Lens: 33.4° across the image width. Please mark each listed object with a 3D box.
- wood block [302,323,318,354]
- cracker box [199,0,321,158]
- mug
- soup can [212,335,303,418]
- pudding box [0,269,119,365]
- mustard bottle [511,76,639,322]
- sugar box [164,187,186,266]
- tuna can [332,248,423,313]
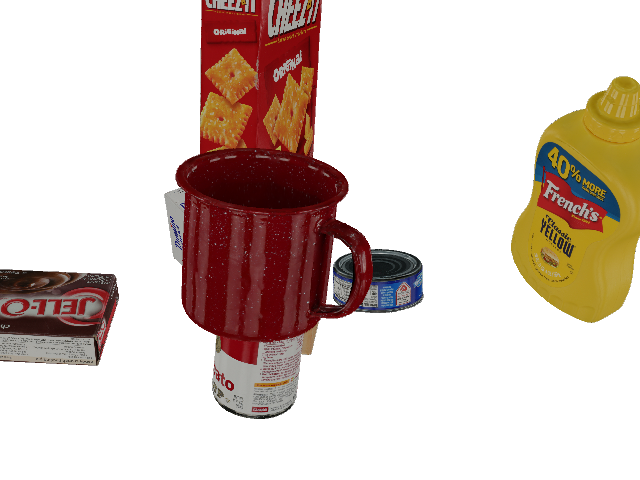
[{"bbox_3d":[-0.044,0.033,1.388,0.090,0.206,0.090,6,23,3],"label":"wood block"},{"bbox_3d":[-0.056,-0.162,1.065,0.072,0.214,0.164,11,21,17],"label":"cracker box"},{"bbox_3d":[-0.024,0.006,0.582,0.117,0.081,0.093,18,27,25],"label":"mug"},{"bbox_3d":[-0.045,0.075,0.807,0.068,0.102,0.068,6,29,-4],"label":"soup can"},{"bbox_3d":[-0.239,0.066,0.925,0.113,0.039,0.090,1,32,1],"label":"pudding box"},{"bbox_3d":[0.191,-0.034,0.750,0.058,0.192,0.096,-24,53,-24],"label":"mustard bottle"},{"bbox_3d":[-0.103,0.019,1.137,0.048,0.093,0.176,-22,42,-24],"label":"sugar box"},{"bbox_3d":[0.054,0.037,1.004,0.086,0.034,0.086,-2,19,0],"label":"tuna can"}]
